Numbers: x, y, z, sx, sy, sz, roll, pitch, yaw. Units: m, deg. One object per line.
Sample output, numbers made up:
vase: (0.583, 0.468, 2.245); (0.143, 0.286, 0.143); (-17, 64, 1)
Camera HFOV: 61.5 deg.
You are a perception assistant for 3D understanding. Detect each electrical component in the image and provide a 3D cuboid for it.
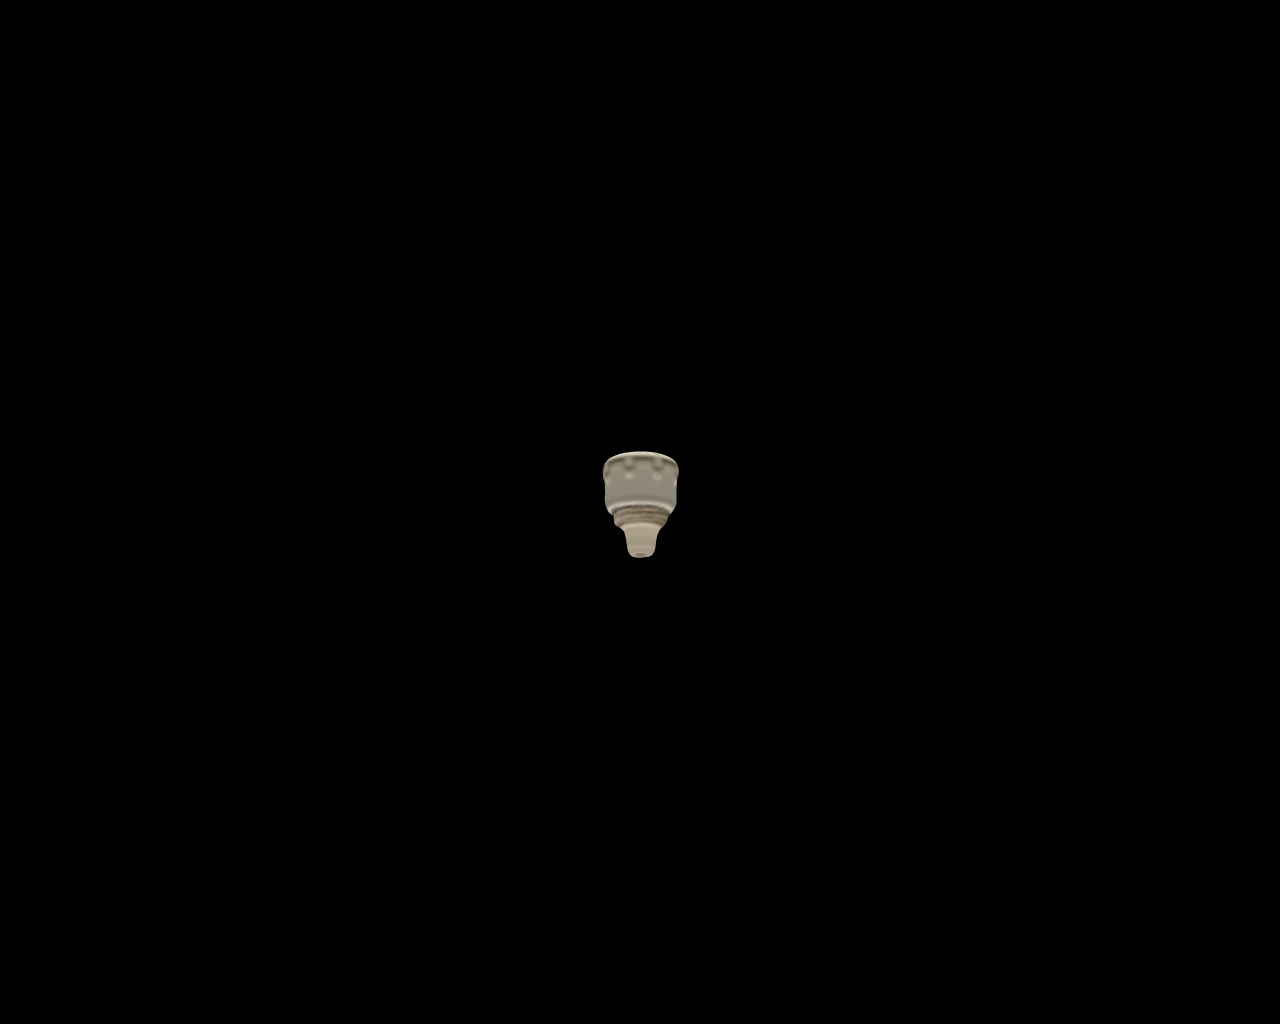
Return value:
electrical component: (0.001, -0.003, 0.650); (0.048, 0.062, 0.048); (0, -15, 0)
